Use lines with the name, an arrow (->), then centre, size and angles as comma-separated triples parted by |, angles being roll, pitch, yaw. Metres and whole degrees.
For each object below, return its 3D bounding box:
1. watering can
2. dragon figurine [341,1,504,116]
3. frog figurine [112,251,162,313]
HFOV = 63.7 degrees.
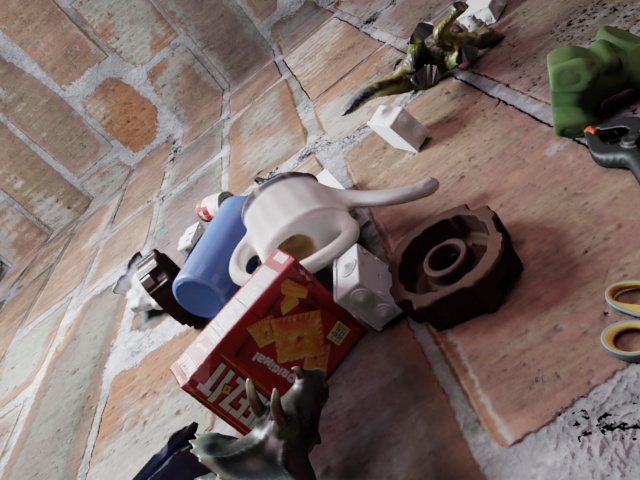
watering can -> 0.003, -0.042, 0.842 | 0.349, 0.102, 0.228 | -29, 38, -7
dragon figurine -> 0.214, -0.353, 1.092 | 0.410, 0.123, 0.242 | -31, -4, 0
frog figurine -> -0.402, 0.119, 1.250 | 0.160, 0.119, 0.140 | 24, 53, 22
